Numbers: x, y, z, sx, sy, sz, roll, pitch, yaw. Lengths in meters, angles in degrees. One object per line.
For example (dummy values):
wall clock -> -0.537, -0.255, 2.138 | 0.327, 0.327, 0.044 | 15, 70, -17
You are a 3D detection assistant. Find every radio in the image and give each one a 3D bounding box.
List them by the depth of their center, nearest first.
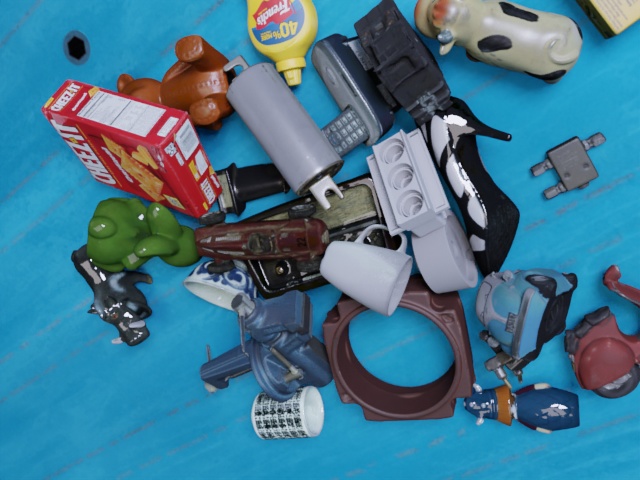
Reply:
radio -> -0.002, -0.002, 0.783 | 0.230, 0.073, 0.131 | -18, 99, 22

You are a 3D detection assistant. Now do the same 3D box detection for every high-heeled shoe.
high-heeled shoe -> 0.184, -0.065, 0.718 | 0.145, 0.086, 0.248 | 25, 132, 41

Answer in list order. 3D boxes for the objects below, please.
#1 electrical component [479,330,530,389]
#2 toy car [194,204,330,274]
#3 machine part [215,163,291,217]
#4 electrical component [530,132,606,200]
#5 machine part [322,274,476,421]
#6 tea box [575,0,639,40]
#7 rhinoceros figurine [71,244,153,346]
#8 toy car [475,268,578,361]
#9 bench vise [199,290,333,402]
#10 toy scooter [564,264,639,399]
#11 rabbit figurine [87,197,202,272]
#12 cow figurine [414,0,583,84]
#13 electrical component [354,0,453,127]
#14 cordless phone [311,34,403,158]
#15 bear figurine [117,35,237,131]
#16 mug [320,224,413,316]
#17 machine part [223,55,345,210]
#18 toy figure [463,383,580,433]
electrical component -> 0.256, 0.158, 0.739 | 0.078, 0.102, 0.045 | 48, 111, 26
toy car -> -0.086, 0.001, 0.744 | 0.202, 0.053, 0.089 | -2, 108, 16
machine part -> -0.103, -0.083, 0.813 | 0.139, 0.039, 0.084 | -13, 93, 22
electrical component -> 0.321, -0.094, 0.681 | 0.094, 0.021, 0.063 | -30, 95, 22
machine part -> 0.115, 0.159, 0.786 | 0.201, 0.087, 0.201 | -9, 104, 20
tea box -> 0.316, -0.321, 0.593 | 0.098, 0.068, 0.169 | -35, 94, 24
rhinoceros figurine -> -0.341, 0.086, 0.898 | 0.073, 0.112, 0.190 | -34, 85, 21
toy car -> 0.258, 0.079, 0.694 | 0.103, 0.161, 0.109 | 21, 113, 37
bench vise -> -0.097, 0.174, 0.814 | 0.241, 0.129, 0.223 | -27, 138, 23
toy scooter -> 0.386, 0.110, 0.692 | 0.135, 0.075, 0.184 | 45, 110, 1
rabbit figurine -> -0.261, -0.010, 0.833 | 0.170, 0.159, 0.121 | 12, 75, -15
cow figurine -> 0.202, -0.239, 0.622 | 0.195, 0.127, 0.085 | 21, 108, 9
electrical component -> 0.100, -0.223, 0.655 | 0.058, 0.114, 0.134 | -31, 51, 22
cordless phone -> 0.010, -0.175, 0.735 | 0.184, 0.089, 0.146 | -31, 95, 42
bear figurine -> -0.219, -0.207, 0.768 | 0.196, 0.132, 0.120 | -7, 99, 13
mug -> 0.060, 0.031, 0.697 | 0.107, 0.080, 0.109 | 19, 92, 18
machine part -> -0.046, -0.146, 0.709 | 0.079, 0.079, 0.243 | -39, 81, 23
toy figure -> 0.287, 0.239, 0.769 | 0.155, 0.064, 0.057 | -3, 142, 23
